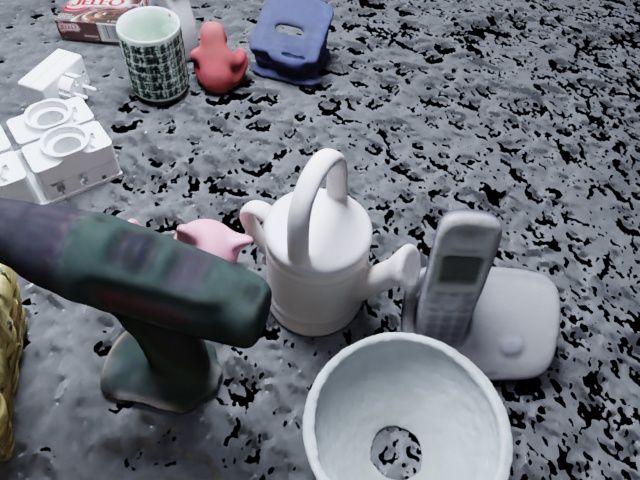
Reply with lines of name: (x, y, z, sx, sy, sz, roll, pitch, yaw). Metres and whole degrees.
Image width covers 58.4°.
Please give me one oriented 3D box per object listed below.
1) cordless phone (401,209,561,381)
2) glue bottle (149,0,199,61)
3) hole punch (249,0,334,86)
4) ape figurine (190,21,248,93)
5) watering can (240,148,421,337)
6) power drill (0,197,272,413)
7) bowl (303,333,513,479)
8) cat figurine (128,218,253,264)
cordless phone: (0.151, 0.047, 0.505, 0.147, 0.185, 0.094, 1, 52, -3)
glue bottle: (-0.209, -0.340, 0.794, 0.078, 0.173, 0.037, 37, 59, 23)
hole punch: (-0.038, -0.286, 0.814, 0.108, 0.091, 0.101, 15, 53, 9)
ape figurine: (-0.141, -0.255, 0.783, 0.077, 0.092, 0.076, 13, 52, 7)
watering can: (0.006, 0.000, 0.527, 0.173, 0.194, 0.101, 6, 52, 2)
power drill: (-0.152, 0.059, 0.463, 0.229, 0.208, 0.075, 10, 52, 5)
bowl: (0.068, 0.167, 0.477, 0.167, 0.075, 0.167, 2, 52, -2)
cat figurine: (-0.131, 0.012, 0.559, 0.127, 0.118, 0.067, 18, 53, 11)
